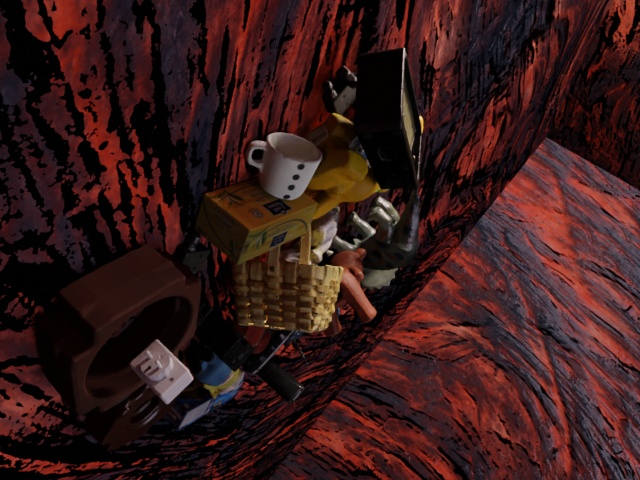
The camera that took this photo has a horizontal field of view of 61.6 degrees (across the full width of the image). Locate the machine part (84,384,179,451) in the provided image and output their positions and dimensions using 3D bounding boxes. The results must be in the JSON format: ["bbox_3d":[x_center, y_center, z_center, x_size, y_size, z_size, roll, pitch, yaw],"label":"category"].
[{"bbox_3d":[-0.315,0.282,0.932,0.179,0.056,0.179,-45,160,-21],"label":"machine part"}]

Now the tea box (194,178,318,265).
[{"bbox_3d":[-0.094,-0.038,0.820,0.169,0.098,0.068,-28,148,-53],"label":"tea box"}]

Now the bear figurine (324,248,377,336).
[{"bbox_3d":[0.053,0.099,1.129,0.120,0.132,0.196,-25,-176,16],"label":"bear figurine"}]

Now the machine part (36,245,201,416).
[{"bbox_3d":[-0.264,0.118,0.722,0.201,0.087,0.200,-37,155,-42],"label":"machine part"}]

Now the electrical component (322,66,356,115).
[{"bbox_3d":[0.045,-0.238,0.868,0.078,0.045,0.102,-50,160,-11],"label":"electrical component"}]

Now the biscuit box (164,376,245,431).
[{"bbox_3d":[-0.248,0.331,1.156,0.059,0.063,0.202,-61,160,20],"label":"biscuit box"}]

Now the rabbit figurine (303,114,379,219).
[{"bbox_3d":[0.032,-0.104,0.916,0.162,0.122,0.173,-40,148,23],"label":"rabbit figurine"}]

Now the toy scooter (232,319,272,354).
[{"bbox_3d":[-0.142,0.189,1.100,0.135,0.075,0.183,-63,173,-47],"label":"toy scooter"}]

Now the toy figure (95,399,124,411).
[{"bbox_3d":[-0.293,0.200,0.840,0.154,0.058,0.064,-39,162,-47],"label":"toy figure"}]

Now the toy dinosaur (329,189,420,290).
[{"bbox_3d":[0.151,0.009,1.229,0.131,0.192,0.405,-56,-167,-26],"label":"toy dinosaur"}]

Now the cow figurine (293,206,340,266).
[{"bbox_3d":[-0.004,-0.004,1.133,0.098,0.068,0.167,-46,161,-34],"label":"cow figurine"}]

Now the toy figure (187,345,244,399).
[{"bbox_3d":[-0.210,0.254,1.086,0.082,0.089,0.180,-22,149,3],"label":"toy figure"}]

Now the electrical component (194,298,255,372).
[{"bbox_3d":[-0.180,0.173,0.960,0.058,0.115,0.134,-45,158,-15],"label":"electrical component"}]

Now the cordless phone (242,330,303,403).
[{"bbox_3d":[-0.090,0.263,1.214,0.146,0.184,0.088,-46,155,-18],"label":"cordless phone"}]

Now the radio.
[{"bbox_3d":[0.114,-0.178,0.851,0.229,0.073,0.131,49,43,-63],"label":"radio"}]

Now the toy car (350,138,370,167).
[{"bbox_3d":[0.105,-0.162,1.052,0.109,0.103,0.161,-57,162,8],"label":"toy car"}]

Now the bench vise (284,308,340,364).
[{"bbox_3d":[-0.001,0.172,1.358,0.240,0.129,0.223,-27,147,-38],"label":"bench vise"}]

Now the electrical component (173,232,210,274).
[{"bbox_3d":[-0.196,0.028,0.814,0.094,0.021,0.063,-60,160,17],"label":"electrical component"}]
